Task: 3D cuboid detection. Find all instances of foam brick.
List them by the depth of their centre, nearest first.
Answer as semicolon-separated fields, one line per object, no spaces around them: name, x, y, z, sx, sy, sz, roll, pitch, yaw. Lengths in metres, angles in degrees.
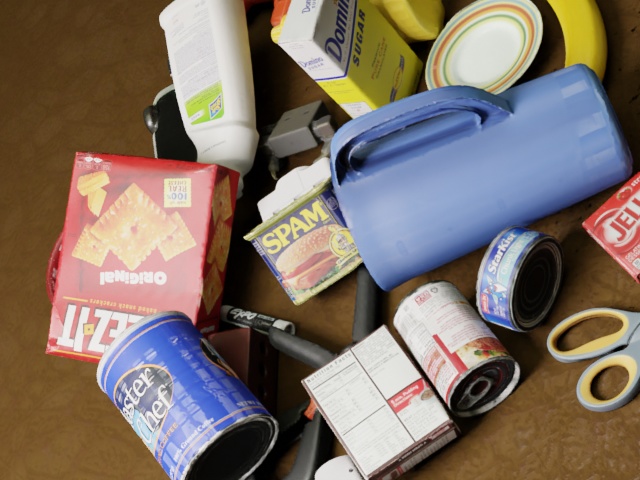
foam brick;-0.075;0.131;1.029;0.051;0.053;0.078;-16;57;27

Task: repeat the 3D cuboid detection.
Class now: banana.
banana;0.236;-0.185;1.002;0.070;0.037;0.197;-9;59;31

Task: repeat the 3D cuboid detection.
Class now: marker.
marker;-0.076;0.080;1.081;0.121;0.020;0.020;12;72;39

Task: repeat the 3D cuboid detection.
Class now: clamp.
clamp;-0.064;0.232;0.971;0.165;0.036;0.210;22;76;41
clamp;0.021;0.114;0.978;0.120;0.039;0.171;-31;50;15

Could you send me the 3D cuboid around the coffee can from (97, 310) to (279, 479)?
coffee can;-0.118;0.145;0.947;0.103;0.102;0.140;-47;60;3

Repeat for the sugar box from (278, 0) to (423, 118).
sugar box;0.035;-0.184;1.050;0.048;0.176;0.093;1;65;35

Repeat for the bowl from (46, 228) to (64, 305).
bowl;-0.230;0.024;1.199;0.162;0.055;0.162;-17;56;27

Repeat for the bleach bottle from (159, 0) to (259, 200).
bleach bottle;-0.118;-0.156;1.168;0.103;0.068;0.251;-28;60;36

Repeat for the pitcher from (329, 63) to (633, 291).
pitcher;0.134;-0.064;0.921;0.243;0.149;0.145;-23;88;13

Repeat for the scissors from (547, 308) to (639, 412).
scissors;0.276;0.077;0.834;0.202;0.016;0.096;-16;57;28

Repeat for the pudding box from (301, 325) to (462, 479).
pudding box;0.050;0.141;0.903;0.090;0.039;0.114;-34;55;-3

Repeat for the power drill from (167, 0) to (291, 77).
power drill;-0.091;-0.273;1.275;0.188;0.057;0.184;7;72;37

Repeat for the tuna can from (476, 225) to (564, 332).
tuna can;0.168;0.033;0.890;0.034;0.086;0.086;18;76;39

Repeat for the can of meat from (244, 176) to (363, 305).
can of meat;-0.007;0.001;1.020;0.102;0.084;0.057;-34;4;14

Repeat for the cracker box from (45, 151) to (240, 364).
cracker box;-0.180;0.023;1.082;0.164;0.072;0.214;7;87;19

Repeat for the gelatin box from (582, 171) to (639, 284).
gelatin box;0.274;-0.017;0.881;0.089;0.030;0.073;-43;47;7

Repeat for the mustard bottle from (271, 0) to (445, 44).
mustard bottle;0.029;-0.234;1.138;0.192;0.096;0.058;-4;74;34

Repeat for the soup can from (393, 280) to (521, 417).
soup can;0.114;0.091;0.906;0.068;0.068;0.102;-42;47;8
